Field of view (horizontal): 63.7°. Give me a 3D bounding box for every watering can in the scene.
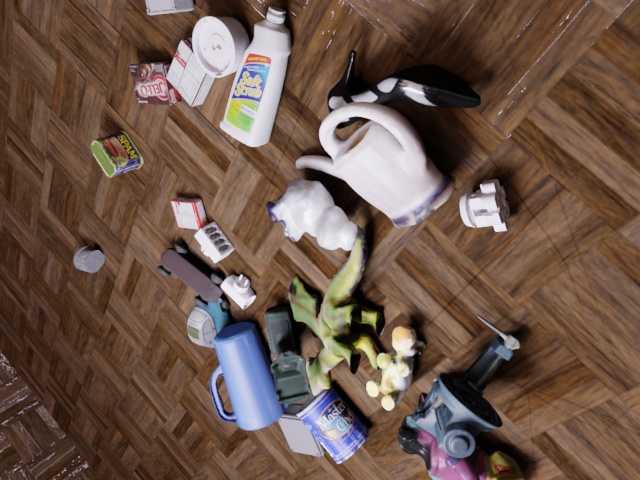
[{"bbox_3d":[0.082,-0.116,0.852,0.223,0.105,0.345,42,163,-10],"label":"watering can"}]

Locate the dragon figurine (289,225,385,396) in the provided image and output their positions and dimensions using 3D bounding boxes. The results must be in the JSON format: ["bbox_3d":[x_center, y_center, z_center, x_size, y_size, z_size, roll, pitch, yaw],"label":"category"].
[{"bbox_3d":[0.011,0.146,1.064,0.244,0.123,0.405,13,111,43],"label":"dragon figurine"}]

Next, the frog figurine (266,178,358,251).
[{"bbox_3d":[0.003,-0.048,0.946,0.159,0.125,0.134,6,130,33],"label":"frog figurine"}]
